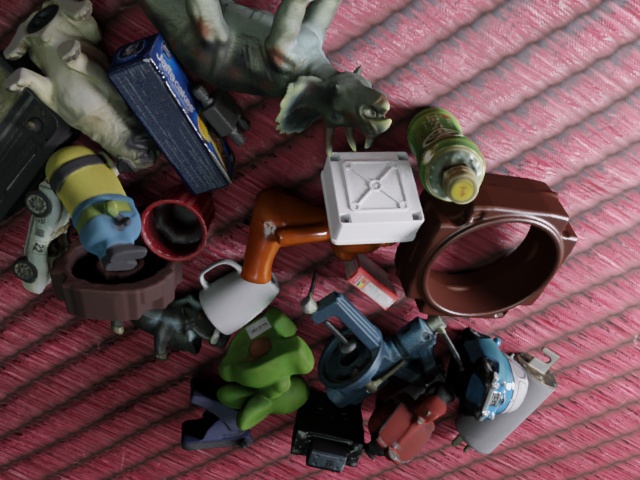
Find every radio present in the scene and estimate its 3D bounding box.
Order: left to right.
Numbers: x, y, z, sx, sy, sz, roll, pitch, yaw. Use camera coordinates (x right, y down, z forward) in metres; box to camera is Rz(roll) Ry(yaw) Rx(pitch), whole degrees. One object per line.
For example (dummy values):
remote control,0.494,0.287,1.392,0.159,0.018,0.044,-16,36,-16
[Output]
radio,-0.430,-0.132,0.730,0.131,0.073,0.229,42,112,-15

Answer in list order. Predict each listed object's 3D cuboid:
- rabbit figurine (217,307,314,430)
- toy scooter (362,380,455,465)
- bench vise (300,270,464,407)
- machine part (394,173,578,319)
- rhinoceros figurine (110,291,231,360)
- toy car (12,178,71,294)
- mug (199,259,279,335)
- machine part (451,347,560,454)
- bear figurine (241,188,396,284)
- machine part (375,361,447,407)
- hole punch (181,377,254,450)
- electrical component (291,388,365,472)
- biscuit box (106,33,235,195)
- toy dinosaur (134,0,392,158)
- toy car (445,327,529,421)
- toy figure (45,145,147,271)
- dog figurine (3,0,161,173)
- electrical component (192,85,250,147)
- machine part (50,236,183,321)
rabbit figurine,-0.073,0.220,0.826,0.159,0.121,0.170,-36,131,-16
toy scooter,0.116,0.283,0.798,0.075,0.135,0.184,46,140,6
bench vise,0.070,0.151,0.810,0.224,0.129,0.240,-32,119,21
machine part,0.216,0.015,0.719,0.201,0.087,0.200,4,131,-14
rhinoceros figurine,-0.233,0.123,0.849,0.190,0.073,0.112,26,104,-7
toy car,-0.395,-0.013,0.786,0.056,0.073,0.201,24,115,-4
mug,-0.123,0.072,0.814,0.107,0.081,0.109,-31,105,6
machine part,0.302,0.267,0.877,0.079,0.079,0.243,29,113,-10
bear figurine,0.000,-0.005,0.746,0.196,0.120,0.131,11,123,-10
machine part,0.160,0.259,0.905,0.139,0.039,0.084,-30,116,15
hole punch,-0.169,0.283,0.891,0.116,0.142,0.092,3,89,-15
electrical component,0.014,0.315,0.887,0.115,0.134,0.058,11,116,-4
biscuit box,-0.180,-0.152,0.678,0.063,0.059,0.202,-14,135,14
toy dinosaur,-0.095,-0.235,0.641,0.405,0.131,0.192,21,124,3
toy car,0.255,0.204,0.800,0.103,0.162,0.109,14,100,-3
toy figure,-0.289,-0.046,0.697,0.082,0.089,0.180,-33,69,12
dog figurine,-0.285,-0.195,0.692,0.121,0.172,0.190,-15,149,17
electrical component,-0.126,-0.167,0.692,0.021,0.063,0.094,-25,126,24
machine part,-0.281,0.046,0.758,0.179,0.179,0.056,6,118,1
